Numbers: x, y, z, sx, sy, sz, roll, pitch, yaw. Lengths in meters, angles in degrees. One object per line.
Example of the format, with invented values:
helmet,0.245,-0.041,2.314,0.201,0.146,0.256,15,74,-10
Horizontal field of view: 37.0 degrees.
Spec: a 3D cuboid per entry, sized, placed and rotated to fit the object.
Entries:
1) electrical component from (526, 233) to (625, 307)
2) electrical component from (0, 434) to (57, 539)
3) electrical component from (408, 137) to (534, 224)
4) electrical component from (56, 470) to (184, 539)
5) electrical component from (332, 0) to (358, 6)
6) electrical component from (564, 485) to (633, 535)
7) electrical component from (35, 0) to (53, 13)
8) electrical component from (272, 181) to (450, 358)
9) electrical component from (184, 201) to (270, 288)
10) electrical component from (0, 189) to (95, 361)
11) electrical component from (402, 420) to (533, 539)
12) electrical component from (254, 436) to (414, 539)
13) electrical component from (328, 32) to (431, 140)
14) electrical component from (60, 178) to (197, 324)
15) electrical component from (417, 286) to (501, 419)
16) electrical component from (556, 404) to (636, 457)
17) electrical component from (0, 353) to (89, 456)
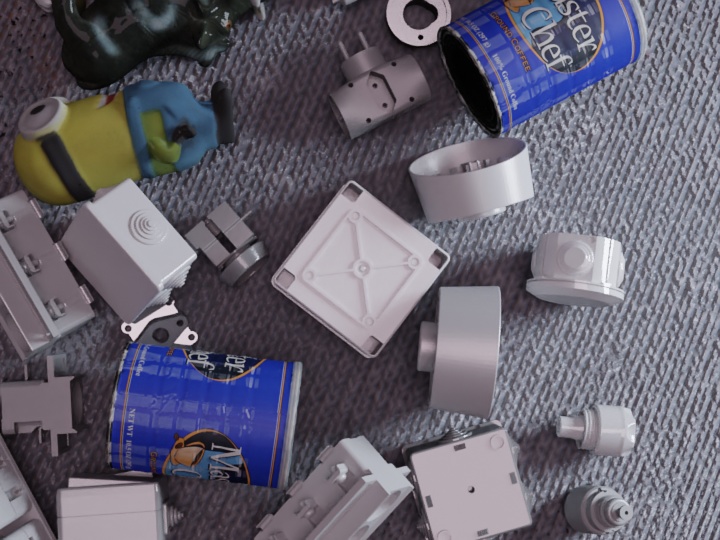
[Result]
electrical component,0.181,0.001,0.895,0.080,0.080,0.051,9,82,-4
electrical component,-0.307,0.219,0.844,0.105,0.060,0.186,-28,90,17
electrical component,0.093,-0.075,0.885,0.099,0.099,0.064,-15,95,-4
electrical component,-0.192,0.192,0.870,0.096,0.062,0.061,-3,88,-4
electrical component,0.007,-0.255,0.912,0.078,0.040,0.040,-25,90,-5
electrical component,0.201,0.199,0.892,0.040,0.078,0.040,3,80,-16
electrical component,-0.267,-0.247,0.896,0.035,0.035,0.061,-38,88,-5
electrical component,0.000,0.000,0.894,0.109,0.056,0.108,38,86,-2
electrical component,-0.108,-0.019,0.893,0.066,0.048,0.055,-42,83,-5
electrical component,-0.271,0.002,0.867,0.063,0.079,0.121,-30,90,-30
electrical component,0.089,0.180,0.896,0.100,0.048,0.099,-15,87,-3
electrical component,-0.024,0.195,0.862,0.063,0.079,0.121,47,108,22
electrical component,0.008,-0.162,0.907,0.077,0.043,0.079,-27,89,-4
electrical component,-0.186,-0.015,0.862,0.099,0.100,0.048,49,55,-2
electrical component,0.078,0.064,0.874,0.060,0.108,0.108,5,87,2
electrical component,0.198,0.135,0.909,0.062,0.043,0.043,5,87,-3
electrical component,-0.259,0.110,0.879,0.064,0.042,0.081,-4,87,-1
